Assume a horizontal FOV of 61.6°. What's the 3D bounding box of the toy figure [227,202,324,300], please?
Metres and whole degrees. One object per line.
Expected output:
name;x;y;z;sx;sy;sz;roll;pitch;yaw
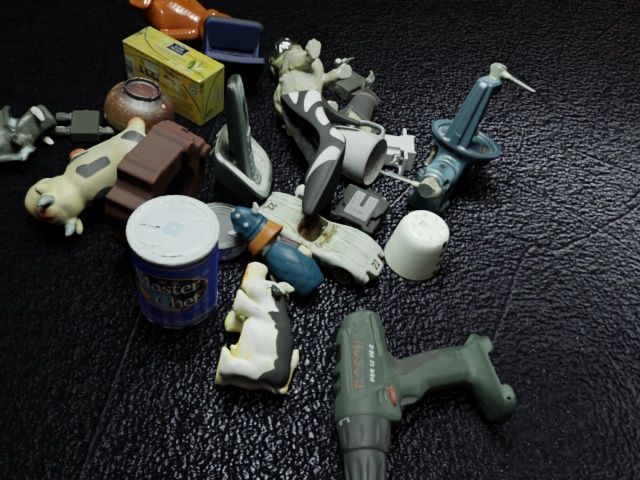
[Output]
toy figure;-0.062;0.014;0.730;0.064;0.058;0.154;-43;87;-18

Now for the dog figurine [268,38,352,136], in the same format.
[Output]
dog figurine;-0.053;-0.282;0.993;0.172;0.121;0.191;-54;34;-5

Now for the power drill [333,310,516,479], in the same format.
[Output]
power drill;0.116;0.189;0.635;0.207;0.085;0.232;-6;49;-7

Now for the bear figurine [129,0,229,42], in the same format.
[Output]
bear figurine;-0.243;-0.428;1.040;0.196;0.131;0.120;23;73;14

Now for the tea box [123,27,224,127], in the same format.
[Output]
tea box;-0.252;-0.284;0.932;0.170;0.098;0.068;31;52;12

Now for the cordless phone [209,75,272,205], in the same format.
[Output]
cordless phone;-0.118;-0.157;0.782;0.089;0.184;0.147;0;33;-1

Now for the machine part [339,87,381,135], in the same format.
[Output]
machine part;0.076;-0.229;0.982;0.084;0.039;0.139;31;43;-15

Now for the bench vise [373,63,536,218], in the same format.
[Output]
bench vise;0.220;-0.158;0.845;0.129;0.240;0.223;39;38;24

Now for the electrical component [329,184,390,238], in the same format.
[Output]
electrical component;0.068;-0.048;0.835;0.075;0.047;0.119;30;53;12

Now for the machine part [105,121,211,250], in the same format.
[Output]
machine part;-0.211;-0.065;0.714;0.056;0.179;0.179;25;50;6

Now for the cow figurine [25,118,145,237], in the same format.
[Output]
cow figurine;-0.311;-0.081;0.742;0.195;0.085;0.127;-28;34;-2

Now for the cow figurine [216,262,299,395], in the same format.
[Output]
cow figurine;-0.067;0.104;0.666;0.098;0.068;0.167;15;52;-7

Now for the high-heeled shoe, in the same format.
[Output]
high-heeled shoe;-0.029;-0.142;0.812;0.145;0.086;0.249;17;49;8

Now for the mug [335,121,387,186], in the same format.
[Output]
mug;0.052;-0.157;0.894;0.107;0.080;0.109;24;75;20

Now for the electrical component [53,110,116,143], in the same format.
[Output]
electrical component;-0.381;-0.186;0.873;0.094;0.021;0.063;-2;51;-13

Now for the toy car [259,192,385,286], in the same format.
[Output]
toy car;-0.002;-0.002;0.776;0.202;0.056;0.073;28;51;12

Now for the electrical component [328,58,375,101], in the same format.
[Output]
electrical component;0.058;-0.317;1.057;0.078;0.045;0.102;-30;62;-32

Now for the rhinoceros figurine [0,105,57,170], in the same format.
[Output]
rhinoceros figurine;-0.480;-0.142;0.783;0.112;0.073;0.190;30;51;15

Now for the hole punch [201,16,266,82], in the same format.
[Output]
hole punch;-0.160;-0.328;0.979;0.142;0.115;0.092;-1;65;-16
